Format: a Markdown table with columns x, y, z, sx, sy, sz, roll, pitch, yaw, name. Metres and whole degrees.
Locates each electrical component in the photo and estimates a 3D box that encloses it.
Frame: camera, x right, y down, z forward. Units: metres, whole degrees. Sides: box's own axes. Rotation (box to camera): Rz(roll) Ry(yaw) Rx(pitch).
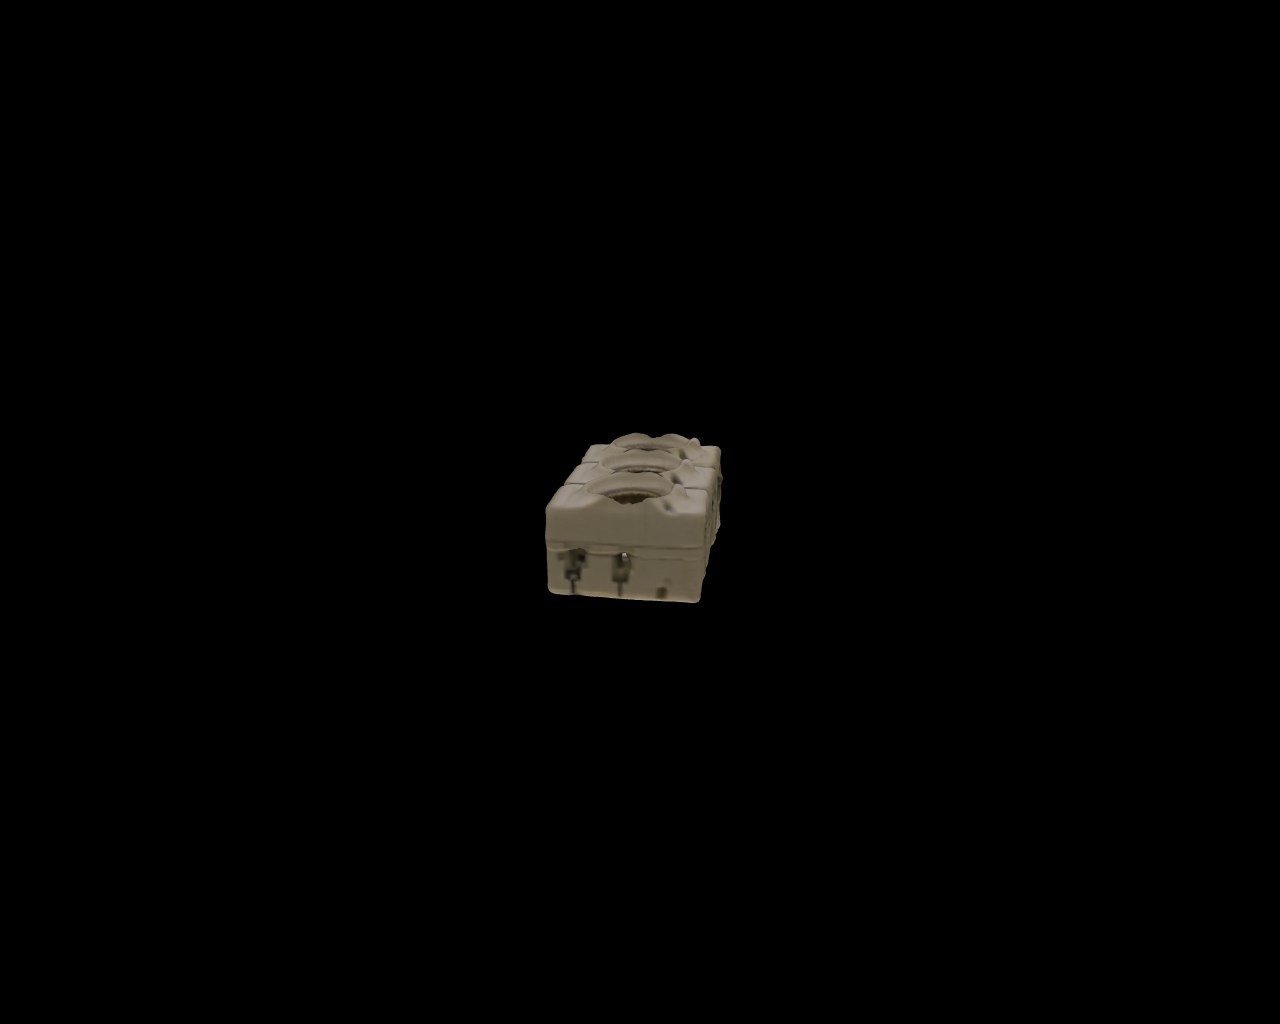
| x | y | z | sx | sy | sz | roll | pitch | yaw | name |
| --- | --- | --- | --- | --- | --- | --- | --- | --- | --- |
| 0.001 | -0.003 | 0.650 | 0.089 | 0.061 | 0.150 | 2 | 18 | 7 | electrical component |
